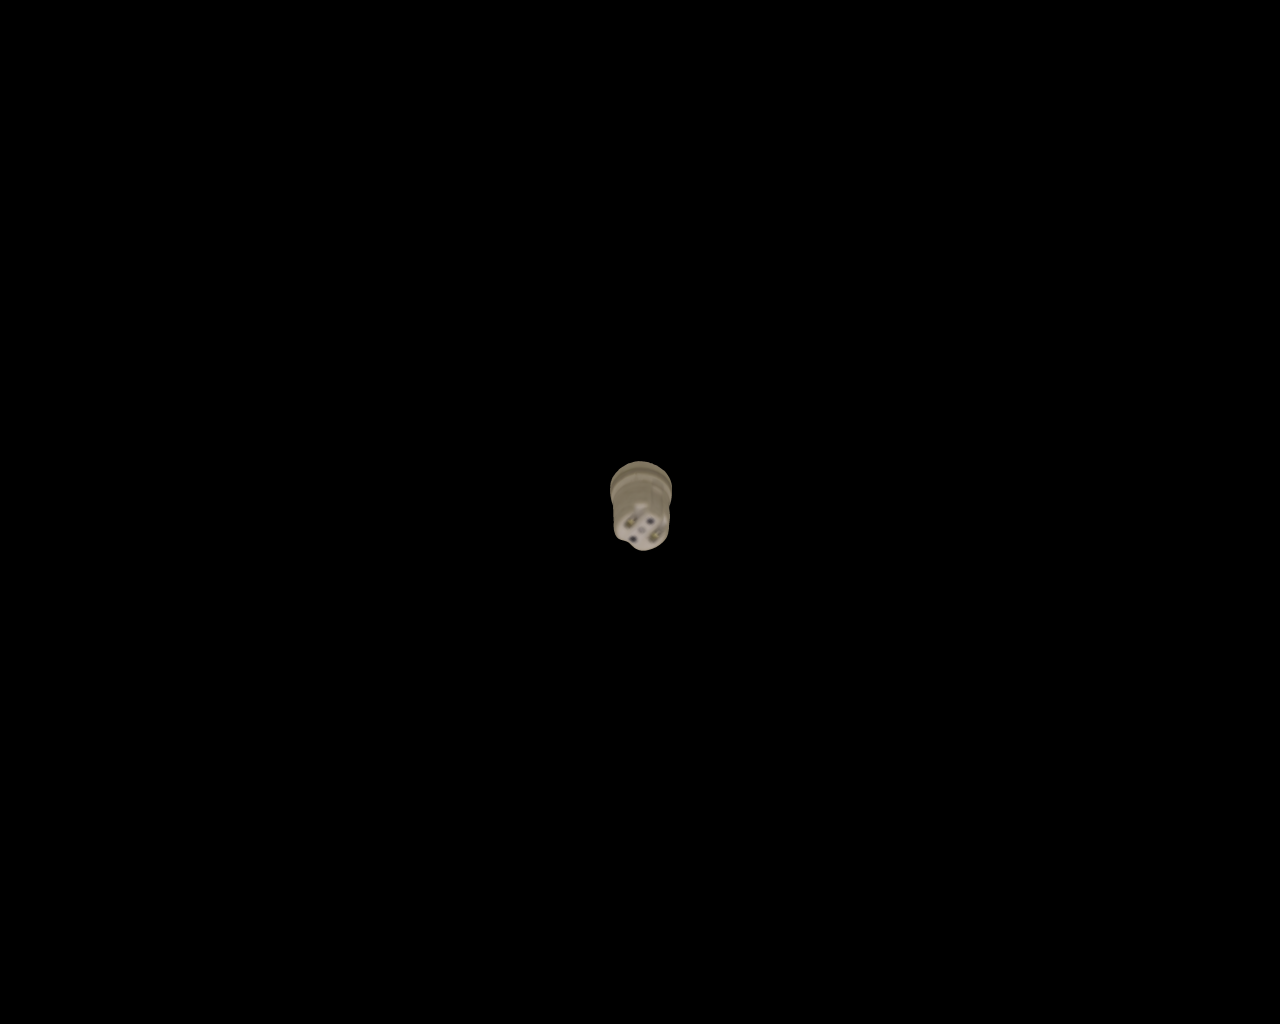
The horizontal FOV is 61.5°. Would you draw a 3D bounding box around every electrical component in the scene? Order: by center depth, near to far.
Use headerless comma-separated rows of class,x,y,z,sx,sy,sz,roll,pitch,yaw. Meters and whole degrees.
electrical component,0.001,-0.003,0.650,0.040,0.040,0.046,0,39,0
